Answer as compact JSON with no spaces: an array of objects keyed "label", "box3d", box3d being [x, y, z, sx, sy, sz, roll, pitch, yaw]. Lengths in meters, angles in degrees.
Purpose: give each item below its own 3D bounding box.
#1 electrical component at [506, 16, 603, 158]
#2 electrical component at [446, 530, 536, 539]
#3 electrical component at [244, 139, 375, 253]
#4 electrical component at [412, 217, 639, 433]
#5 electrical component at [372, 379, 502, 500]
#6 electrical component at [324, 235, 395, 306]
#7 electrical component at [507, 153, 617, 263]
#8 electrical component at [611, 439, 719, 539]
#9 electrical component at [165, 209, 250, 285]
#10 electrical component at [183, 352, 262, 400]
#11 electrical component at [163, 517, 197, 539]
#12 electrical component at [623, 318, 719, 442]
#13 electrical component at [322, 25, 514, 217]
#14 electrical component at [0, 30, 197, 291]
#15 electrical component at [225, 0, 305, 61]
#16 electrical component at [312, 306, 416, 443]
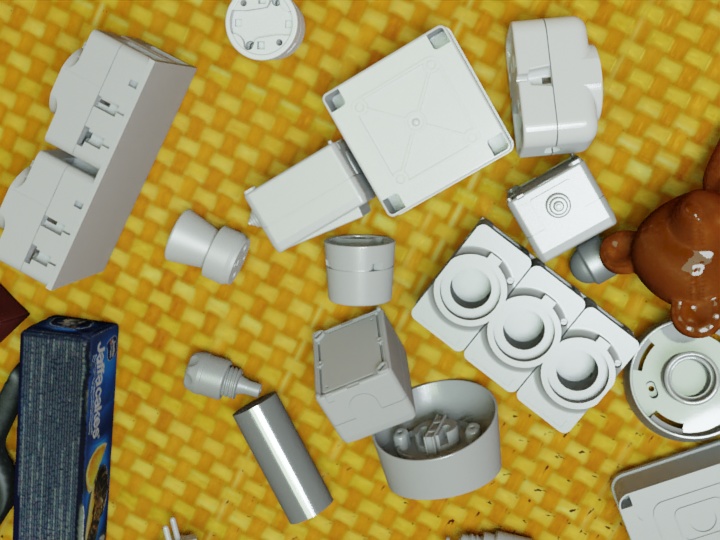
[{"label":"electrical component","box3d":[0.143,-0.134,0.789,0.059,0.053,0.095,-5,80,1]},{"label":"electrical component","box3d":[0.107,0.229,0.863,0.078,0.040,0.040,12,99,6]},{"label":"electrical component","box3d":[-0.041,-0.052,0.833,0.096,0.061,0.061,-30,93,11]},{"label":"electrical component","box3d":[0.125,0.041,0.823,0.150,0.061,0.089,38,101,1]},{"label":"electrical component","box3d":[0.061,0.132,0.829,0.099,0.099,0.064,-10,103,9]},{"label":"electrical component","box3d":[0.000,0.000,0.839,0.055,0.055,0.047,1,102,8]},{"label":"electrical component","box3d":[0.149,-0.043,0.790,0.062,0.096,0.061,-30,94,11]},{"label":"electrical component","box3d":[0.259,0.182,0.827,0.113,0.057,0.078,-21,95,10]},{"label":"electrical component","box3d":[-0.121,-0.018,0.858,0.055,0.045,0.045,24,100,4]},{"label":"electrical component","box3d":[-0.111,0.090,0.877,0.061,0.035,0.035,17,100,3]},{"label":"electrical component","box3d":[-0.148,0.243,0.887,0.047,0.066,0.076,-13,96,9]},{"label":"electrical component","box3d":[0.252,0.084,0.823,0.099,0.064,0.099,-1,85,13]},{"label":"electrical component","box3d":[0.045,-0.112,0.815,0.109,0.056,0.108,-29,93,11]},{"label":"electrical component","box3d":[-0.206,-0.087,0.829,0.060,0.105,0.186,28,101,3]},{"label":"electrical component","box3d":[-0.071,-0.188,0.825,0.055,0.047,0.055,1,98,8]},{"label":"electrical component","box3d":[0.003,0.079,0.837,0.062,0.096,0.061,-23,122,10]}]
